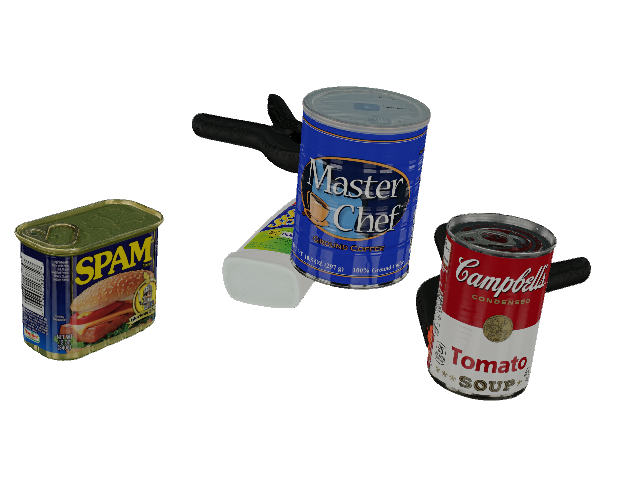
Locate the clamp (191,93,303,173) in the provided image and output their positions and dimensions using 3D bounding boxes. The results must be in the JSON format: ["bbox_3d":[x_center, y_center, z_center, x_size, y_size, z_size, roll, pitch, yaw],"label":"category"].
[{"bbox_3d":[-0.047,-0.103,1.086,0.120,0.039,0.172,-21,37,-30],"label":"clamp"}]

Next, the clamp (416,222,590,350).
[{"bbox_3d":[0.144,0.043,1.027,0.165,0.036,0.209,19,33,32],"label":"clamp"}]

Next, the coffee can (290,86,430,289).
[{"bbox_3d":[0.031,-0.045,0.878,0.103,0.140,0.103,5,24,-2],"label":"coffee can"}]

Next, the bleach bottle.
[{"bbox_3d":[-0.025,-0.012,1.339,0.103,0.068,0.250,8,34,20],"label":"bleach bottle"}]

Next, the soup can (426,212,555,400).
[{"bbox_3d":[0.107,0.041,0.678,0.068,0.102,0.068,5,22,-2],"label":"soup can"}]

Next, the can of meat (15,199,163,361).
[{"bbox_3d":[-0.159,0.026,0.740,0.058,0.084,0.101,20,26,33],"label":"can of meat"}]
